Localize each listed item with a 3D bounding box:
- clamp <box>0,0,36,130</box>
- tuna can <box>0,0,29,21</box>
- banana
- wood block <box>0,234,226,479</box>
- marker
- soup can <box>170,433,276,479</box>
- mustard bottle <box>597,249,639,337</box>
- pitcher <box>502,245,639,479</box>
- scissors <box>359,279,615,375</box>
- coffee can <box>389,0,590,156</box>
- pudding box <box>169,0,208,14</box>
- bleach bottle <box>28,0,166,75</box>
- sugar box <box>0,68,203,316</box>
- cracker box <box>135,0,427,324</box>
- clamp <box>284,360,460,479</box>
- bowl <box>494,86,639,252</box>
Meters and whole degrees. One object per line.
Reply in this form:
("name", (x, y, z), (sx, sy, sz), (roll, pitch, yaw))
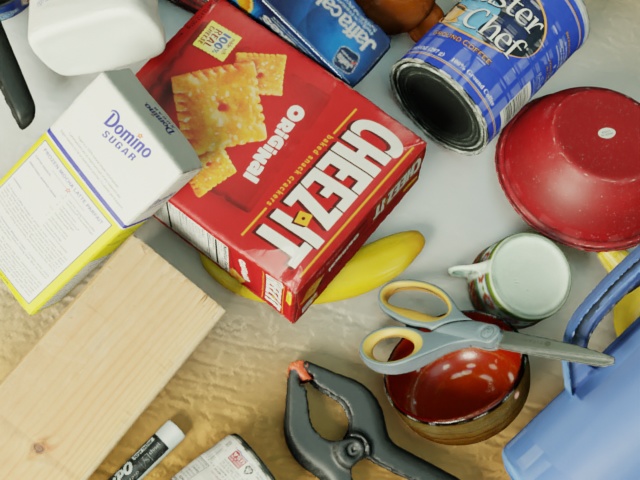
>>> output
("clamp", (-0.271, -0.187, 0.811), (0.164, 0.036, 0.210), (20, 70, -12))
("tuna can", (-0.269, -0.220, 0.859), (0.086, 0.034, 0.086), (3, 76, -11))
("banana", (-0.010, 0.019, 0.853), (0.197, 0.037, 0.069), (4, 77, -10))
("wood block", (-0.171, 0.107, 0.773), (0.091, 0.090, 0.206), (40, 73, -1))
("marker", (-0.150, 0.183, 0.796), (0.020, 0.020, 0.121), (46, 73, 1))
("soup can", (-0.084, 0.198, 0.780), (0.102, 0.069, 0.068), (-36, 86, -17))
("mustard bottle", (0.305, 0.075, 0.892), (0.096, 0.058, 0.191), (-43, 88, -12))
("pitcher", (0.252, 0.117, 0.802), (0.243, 0.144, 0.149), (-42, 55, 6))
("scissors", (0.110, 0.084, 0.802), (0.202, 0.016, 0.096), (25, 64, 42))
("coffee can", (0.141, -0.154, 0.890), (0.103, 0.103, 0.140), (44, 73, 1))
("pudding box", (-0.081, -0.241, 0.899), (0.090, 0.039, 0.113), (28, 76, -7))
("bleach bottle", (-0.176, -0.255, 0.849), (0.103, 0.068, 0.251), (-11, 63, 13))
("sugar box", (-0.175, -0.034, 0.777), (0.176, 0.048, 0.093), (-39, 87, 22))
("cracker box", (-0.051, -0.067, 0.824), (0.214, 0.072, 0.164), (36, 70, 13))
("clamp", (0.035, 0.164, 0.827), (0.120, 0.039, 0.171), (-22, 82, -18))
("bowl", (0.231, -0.073, 0.893), (0.162, 0.055, 0.162), (2, 62, -4))
